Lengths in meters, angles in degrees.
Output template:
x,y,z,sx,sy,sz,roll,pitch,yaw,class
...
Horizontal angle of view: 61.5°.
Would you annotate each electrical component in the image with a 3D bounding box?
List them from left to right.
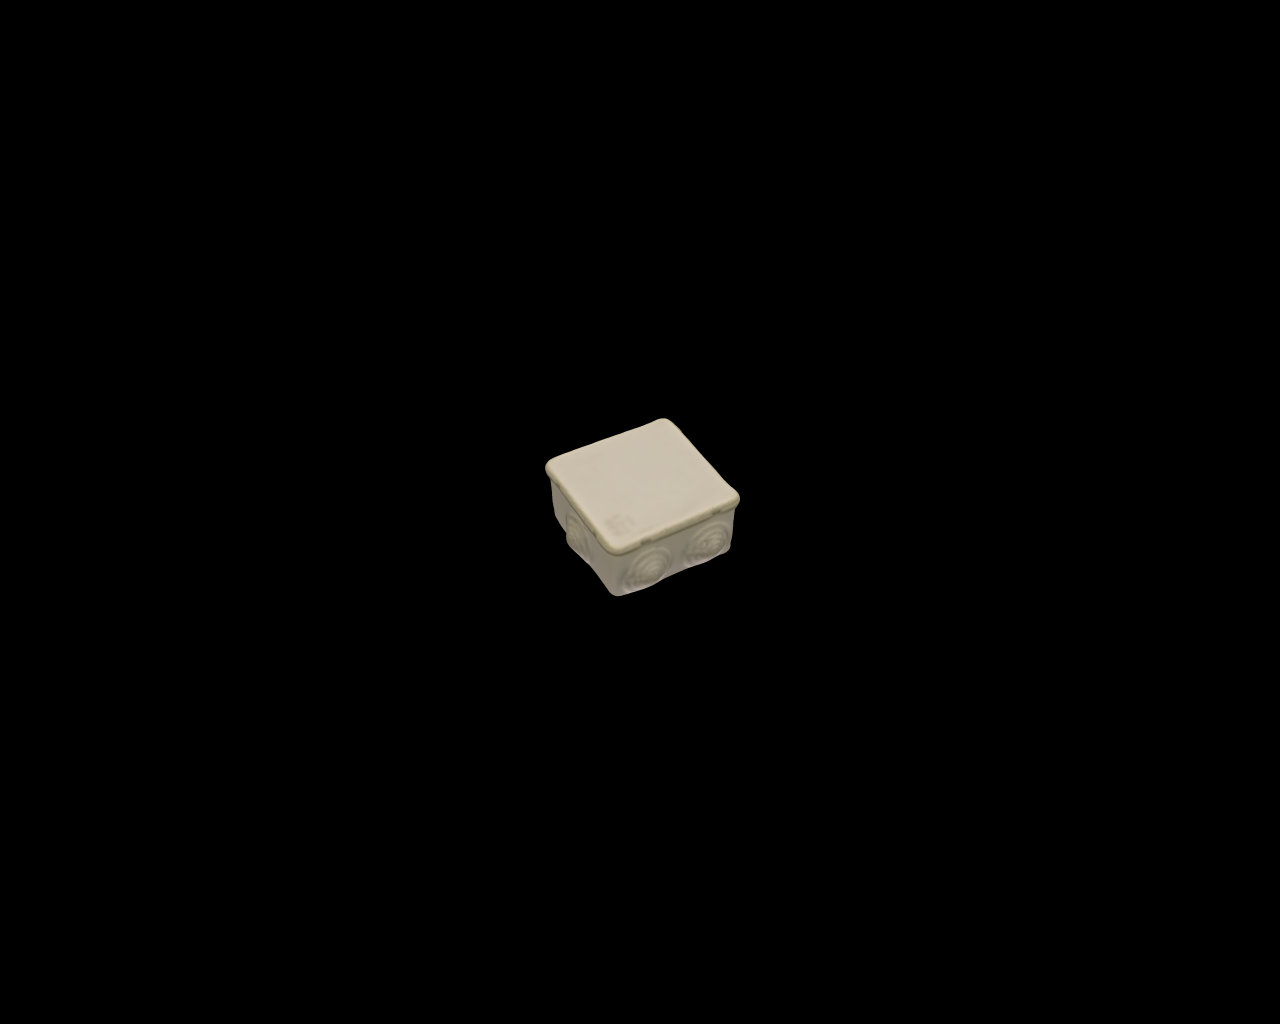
x,y,z,sx,sy,sz,roll,pitch,yaw,class
0.001,-0.003,0.650,0.100,0.048,0.100,-22,49,-21,electrical component
